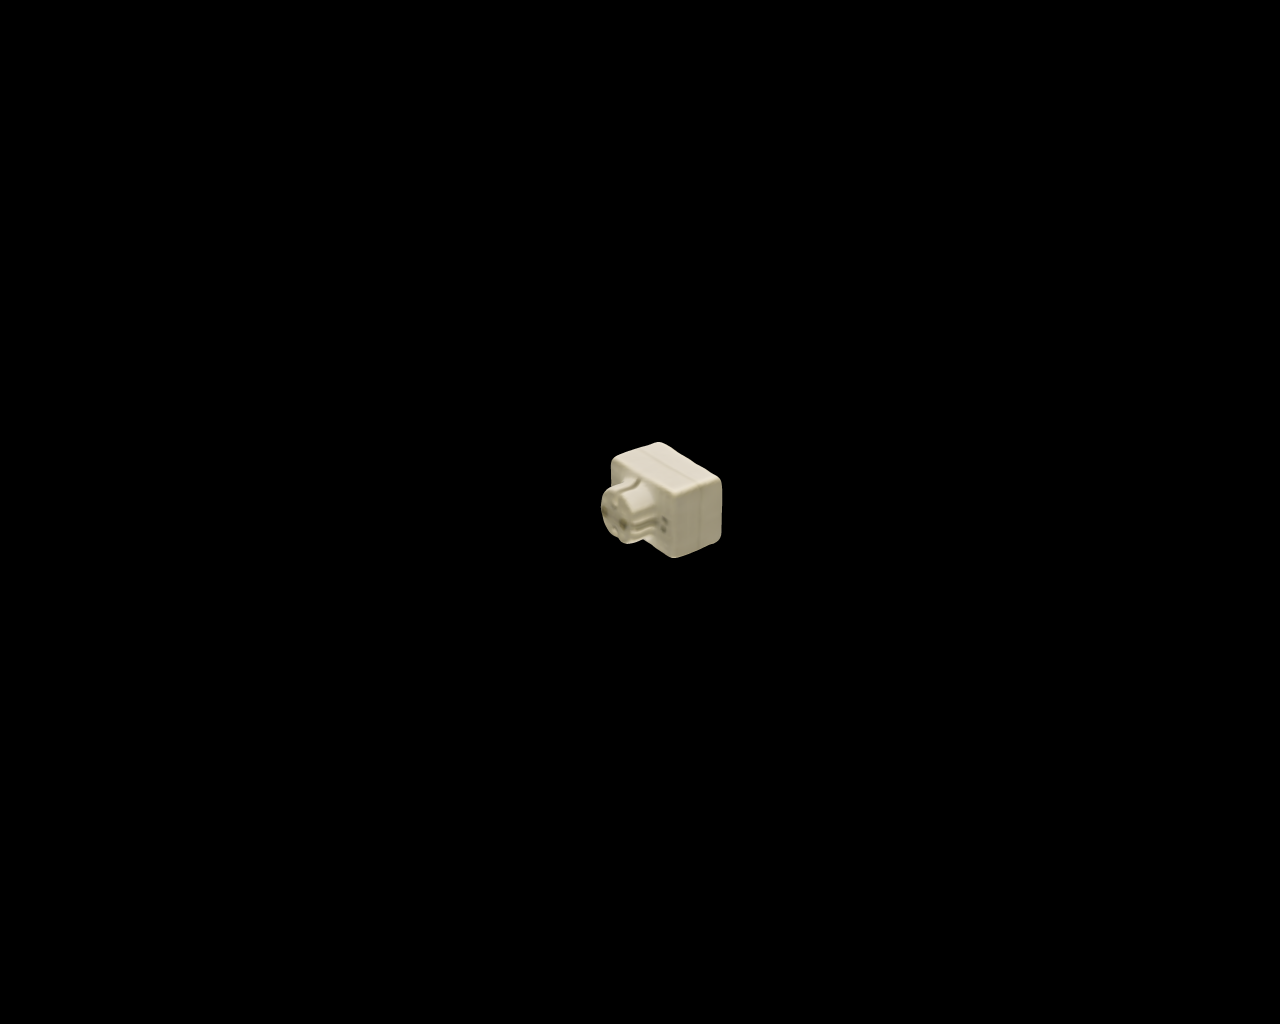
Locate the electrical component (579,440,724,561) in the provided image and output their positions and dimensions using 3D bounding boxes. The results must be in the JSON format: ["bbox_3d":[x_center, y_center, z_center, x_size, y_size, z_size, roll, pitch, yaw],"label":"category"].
[{"bbox_3d":[0.001,-0.003,0.650,0.077,0.047,0.066,-20,35,-31],"label":"electrical component"}]
